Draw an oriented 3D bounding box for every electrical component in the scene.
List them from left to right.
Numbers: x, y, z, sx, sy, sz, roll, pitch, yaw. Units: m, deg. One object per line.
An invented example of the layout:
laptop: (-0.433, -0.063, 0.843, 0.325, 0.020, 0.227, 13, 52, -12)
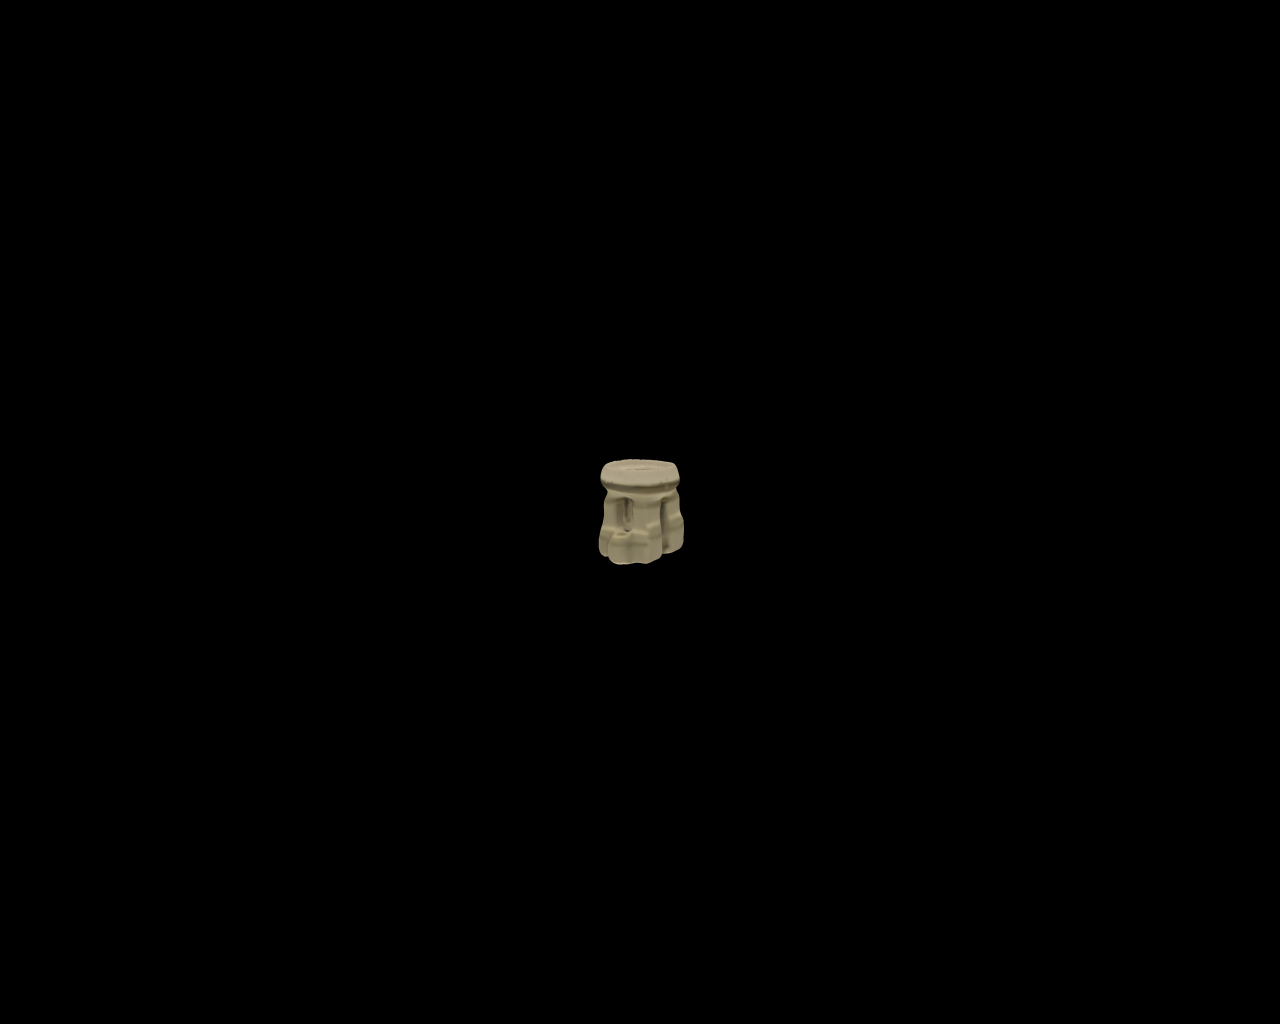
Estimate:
electrical component: (0.001, -0.003, 0.650, 0.048, 0.055, 0.066, 8, 16, 31)
